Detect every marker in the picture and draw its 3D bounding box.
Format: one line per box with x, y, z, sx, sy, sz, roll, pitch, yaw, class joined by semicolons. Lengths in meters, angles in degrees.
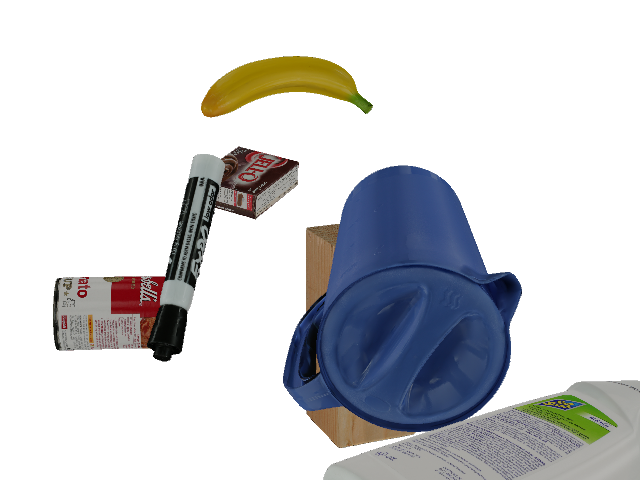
-0.074;0.009;0.587;0.020;0.121;0.020;9;-25;4;marker

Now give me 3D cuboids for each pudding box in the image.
-0.091;-0.074;1.334;0.090;0.039;0.113;15;34;23;pudding box

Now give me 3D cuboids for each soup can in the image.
-0.188;0.066;0.971;0.102;0.068;0.068;0;0;-7;soup can

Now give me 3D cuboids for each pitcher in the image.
0.058;0.035;0.834;0.149;0.145;0.242;10;23;-2;pitcher

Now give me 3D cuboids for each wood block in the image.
0.041;0.092;1.084;0.090;0.206;0.091;-6;17;-22;wood block

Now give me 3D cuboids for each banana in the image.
-0.039;-0.161;1.105;0.197;0.070;0.037;-7;-41;-28;banana

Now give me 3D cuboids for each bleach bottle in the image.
0.127;0.129;0.590;0.250;0.068;0.103;-12;23;-33;bleach bottle
